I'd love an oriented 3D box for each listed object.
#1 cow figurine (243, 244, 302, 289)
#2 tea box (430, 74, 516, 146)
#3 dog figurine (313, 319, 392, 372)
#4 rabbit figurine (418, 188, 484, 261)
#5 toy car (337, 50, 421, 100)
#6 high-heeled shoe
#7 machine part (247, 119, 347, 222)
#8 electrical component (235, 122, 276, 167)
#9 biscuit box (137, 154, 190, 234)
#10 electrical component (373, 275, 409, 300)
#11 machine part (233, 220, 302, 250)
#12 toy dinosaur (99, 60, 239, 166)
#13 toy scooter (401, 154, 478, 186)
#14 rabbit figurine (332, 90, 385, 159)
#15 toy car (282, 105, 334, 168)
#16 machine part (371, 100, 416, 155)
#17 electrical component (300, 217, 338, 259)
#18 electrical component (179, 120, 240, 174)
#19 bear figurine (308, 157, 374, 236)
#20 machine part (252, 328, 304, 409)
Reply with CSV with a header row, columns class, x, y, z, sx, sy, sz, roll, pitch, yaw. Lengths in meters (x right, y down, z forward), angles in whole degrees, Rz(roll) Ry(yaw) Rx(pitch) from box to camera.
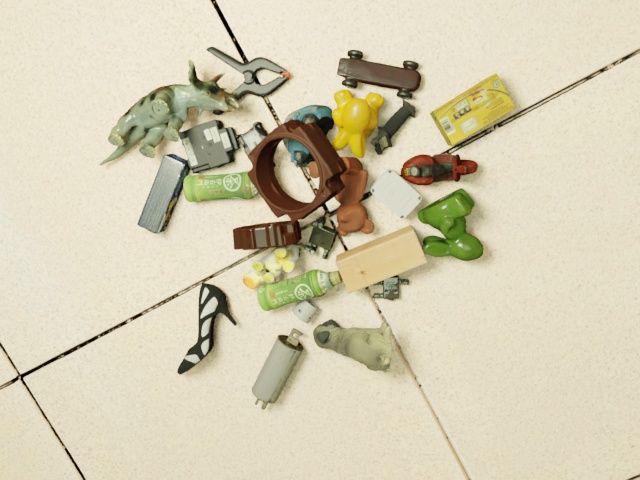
class,x,y,z,sx,sy,sz,roll,pitch,yaw
cow figurine,-0.124,0.062,1.380,0.167,0.098,0.068,-30,100,28
tea box,0.362,-0.308,1.281,0.170,0.068,0.098,-29,96,8
dog figurine,0.078,0.267,1.352,0.191,0.172,0.121,4,89,-3
rabbit figurine,0.323,-0.017,1.305,0.159,0.121,0.170,-29,93,16
toy car,0.142,-0.397,1.294,0.202,0.053,0.089,9,95,-1
high-heeled shoe,-0.331,0.235,1.426,0.249,0.086,0.145,-44,89,6
machine part,-0.058,-0.158,1.244,0.201,0.087,0.201,-34,90,33
electrical component,-0.150,-0.230,1.348,0.075,0.048,0.119,-35,96,10
biscuit box,-0.398,-0.119,1.382,0.063,0.059,0.202,25,100,-1
electrical component,0.184,0.125,1.390,0.094,0.021,0.063,-3,99,5
machine part,-0.130,-0.015,1.322,0.179,0.179,0.056,-7,95,6
toy dinosaur,-0.391,-0.310,1.311,0.405,0.192,0.131,-13,131,31
toy scooter,0.286,-0.167,1.277,0.184,0.135,0.075,-3,101,7
rabbit figurine,0.076,-0.280,1.259,0.122,0.173,0.162,18,96,-2
toy car,-0.040,-0.262,1.315,0.103,0.109,0.161,30,113,23
machine part,0.177,-0.272,1.306,0.039,0.084,0.139,40,92,28
electrical component,-0.002,-0.005,1.366,0.078,0.045,0.102,29,117,9
electrical component,-0.274,-0.237,1.353,0.134,0.058,0.114,-15,100,7
bear figurine,0.057,-0.102,1.316,0.120,0.132,0.195,0,96,35
machine part,-0.114,0.340,1.423,0.079,0.079,0.243,26,101,0
